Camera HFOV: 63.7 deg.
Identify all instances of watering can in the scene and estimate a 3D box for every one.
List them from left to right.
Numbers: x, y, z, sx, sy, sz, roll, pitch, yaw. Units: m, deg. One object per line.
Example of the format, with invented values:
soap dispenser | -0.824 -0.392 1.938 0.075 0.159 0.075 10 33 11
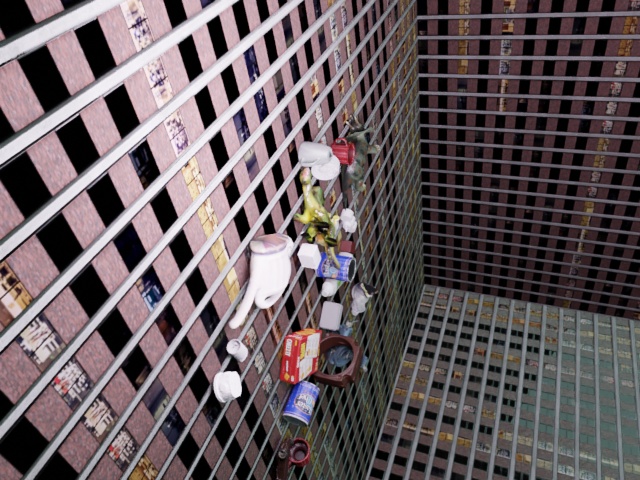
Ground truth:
watering can | -0.170 0.107 1.532 0.352 0.104 0.221 -36 129 -62

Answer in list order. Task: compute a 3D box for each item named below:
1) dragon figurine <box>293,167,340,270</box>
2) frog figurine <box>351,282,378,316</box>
dragon figurine | 0.006 -0.095 1.887 0.401 0.122 0.249 64 25 -43
frog figurine | 0.197 0.293 2.584 0.157 0.122 0.140 -51 -177 27
